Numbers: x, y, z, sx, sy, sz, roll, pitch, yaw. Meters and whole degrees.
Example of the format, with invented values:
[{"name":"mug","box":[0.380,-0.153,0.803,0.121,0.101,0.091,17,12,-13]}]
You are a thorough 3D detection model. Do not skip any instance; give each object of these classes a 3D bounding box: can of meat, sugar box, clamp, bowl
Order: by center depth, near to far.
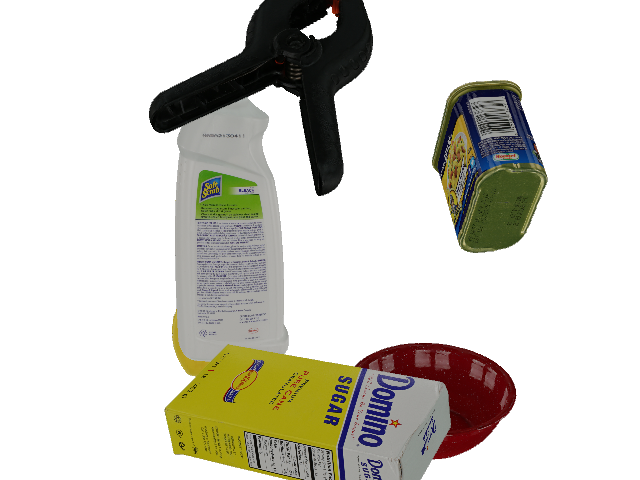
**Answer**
[{"name":"clamp","box":[-0.010,-0.101,0.652,0.120,0.171,0.039,33,-29,9]},{"name":"sugar box","box":[-0.008,0.122,0.735,0.176,0.048,0.093,4,28,26]},{"name":"can of meat","box":[0.124,-0.052,0.788,0.057,0.084,0.102,-4,-37,-9]},{"name":"bowl","box":[0.106,0.162,1.031,0.162,0.055,0.162,-1,25,0]}]

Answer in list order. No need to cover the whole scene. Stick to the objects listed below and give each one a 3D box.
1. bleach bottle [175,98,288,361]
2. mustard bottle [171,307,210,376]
[{"name":"bleach bottle","box":[-0.074,-0.021,0.920,0.102,0.251,0.068,-2,22,-15]},{"name":"mustard bottle","box":[-0.107,0.056,1.146,0.058,0.096,0.191,2,29,9]}]
